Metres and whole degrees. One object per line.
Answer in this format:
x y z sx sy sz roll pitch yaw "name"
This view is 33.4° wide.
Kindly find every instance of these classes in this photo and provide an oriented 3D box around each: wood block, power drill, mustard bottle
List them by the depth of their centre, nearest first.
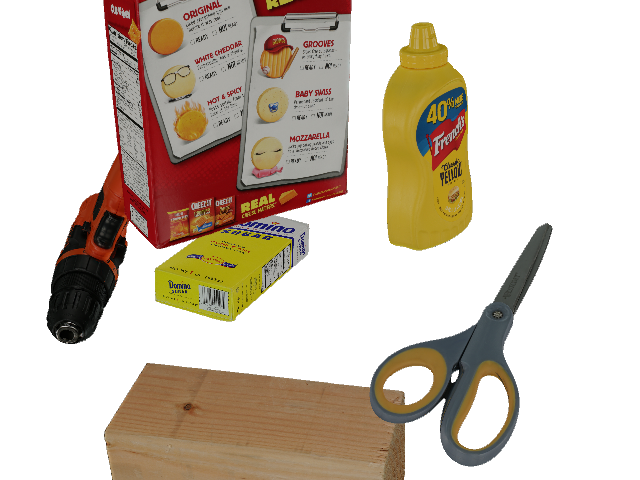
-0.045 0.162 0.804 0.206 0.090 0.090 5 31 13 "wood block"
-0.166 -0.027 0.872 0.057 0.188 0.184 24 31 -18 "power drill"
0.093 -0.094 0.935 0.058 0.192 0.096 15 31 39 "mustard bottle"

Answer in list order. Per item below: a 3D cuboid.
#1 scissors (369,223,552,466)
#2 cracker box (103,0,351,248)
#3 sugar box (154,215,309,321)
0.089 0.052 0.663 0.096 0.016 0.201 7 44 11 "scissors"
-0.062 -0.119 0.750 0.163 0.214 0.072 -18 33 -28 "cracker box"
-0.090 0.021 1.136 0.093 0.048 0.176 14 31 21 "sugar box"
